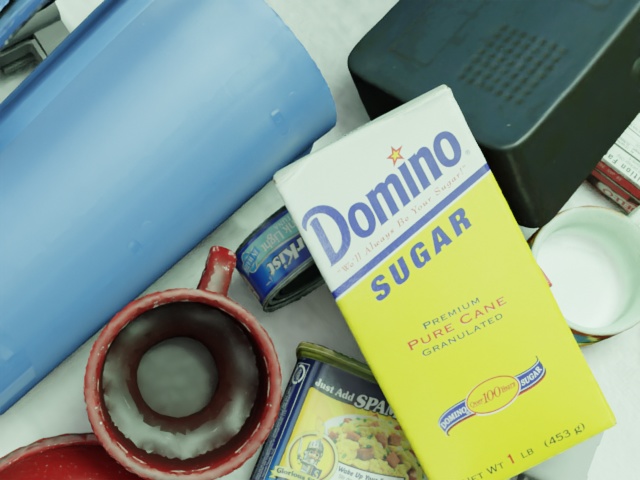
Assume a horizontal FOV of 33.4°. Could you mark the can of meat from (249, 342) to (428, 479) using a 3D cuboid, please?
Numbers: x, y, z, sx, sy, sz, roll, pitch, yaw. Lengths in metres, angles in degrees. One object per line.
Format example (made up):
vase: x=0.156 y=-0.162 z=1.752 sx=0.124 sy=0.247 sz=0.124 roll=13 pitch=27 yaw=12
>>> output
can of meat: x=0.020 y=0.112 z=0.558 sx=0.102 sy=0.057 sz=0.084 roll=22 pitch=76 yaw=0

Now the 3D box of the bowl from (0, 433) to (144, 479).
bowl: x=-0.121 y=0.175 z=0.527 sx=0.162 sy=0.055 sz=0.162 roll=2 pitch=75 yaw=-6

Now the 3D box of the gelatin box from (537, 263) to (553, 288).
gelatin box: x=0.082 y=0.009 z=0.574 sx=0.030 sy=0.089 sz=0.073 roll=-32 pitch=81 yaw=-13

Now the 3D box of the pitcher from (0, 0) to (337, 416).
pitcher: x=-0.123 y=-0.036 z=0.540 sx=0.149 sy=0.145 sz=0.242 roll=44 pitch=78 yaw=3

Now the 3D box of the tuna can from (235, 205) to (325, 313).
tuna can: x=-0.004 y=0.001 z=0.570 sx=0.086 sy=0.086 sz=0.034 roll=-33 pitch=80 yaw=-13

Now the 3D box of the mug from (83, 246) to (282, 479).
mug: x=-0.067 y=0.059 z=0.540 sx=0.093 sy=0.081 sz=0.117 roll=15 pitch=85 yaw=-8

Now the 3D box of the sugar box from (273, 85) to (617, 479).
sugar box: x=0.057 y=0.026 z=0.503 sx=0.093 sy=0.048 sz=0.176 roll=-28 pitch=97 yaw=4

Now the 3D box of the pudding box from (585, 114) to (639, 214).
pudding box: x=0.190 y=-0.082 z=0.637 sx=0.090 sy=0.039 sz=0.113 roll=39 pitch=76 yaw=6
